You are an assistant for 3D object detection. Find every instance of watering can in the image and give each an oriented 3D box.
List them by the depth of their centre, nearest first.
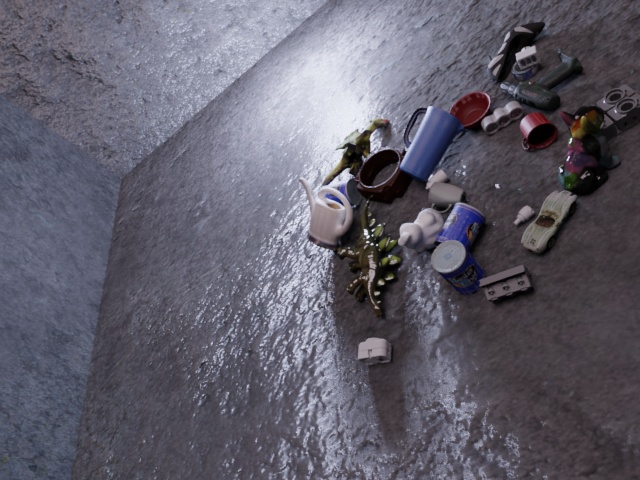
[{"bbox_3d":[0.006,-0.097,1.932,0.352,0.104,0.221,34,116,49],"label":"watering can"}]

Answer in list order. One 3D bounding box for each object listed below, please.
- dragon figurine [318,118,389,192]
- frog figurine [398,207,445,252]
[{"bbox_3d":[0.126,-0.368,2.147,0.408,0.121,0.247,-39,22,8],"label":"dragon figurine"},{"bbox_3d":[0.317,-0.026,1.596,0.124,0.161,0.135,31,118,23],"label":"frog figurine"}]
